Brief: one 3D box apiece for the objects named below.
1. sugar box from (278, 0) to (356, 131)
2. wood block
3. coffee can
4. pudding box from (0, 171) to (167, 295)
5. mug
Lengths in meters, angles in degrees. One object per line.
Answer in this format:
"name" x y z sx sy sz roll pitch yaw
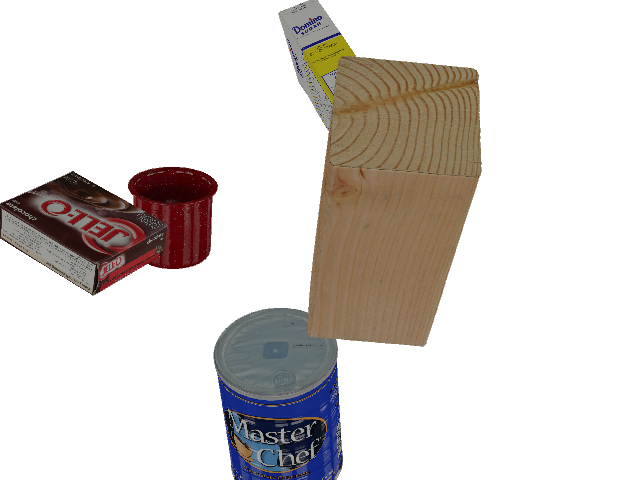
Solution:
"sugar box" 0.020 -0.129 0.945 0.048 0.176 0.093 -22 -41 -3
"wood block" 0.044 -0.018 0.726 0.091 0.090 0.206 6 -35 -1
"coffee can" -0.034 0.143 0.920 0.103 0.140 0.103 -2 39 2
"pudding box" -0.201 -0.008 0.900 0.114 0.039 0.089 26 32 21
"mug" -0.158 -0.028 1.139 0.093 0.081 0.117 -2 28 -12
